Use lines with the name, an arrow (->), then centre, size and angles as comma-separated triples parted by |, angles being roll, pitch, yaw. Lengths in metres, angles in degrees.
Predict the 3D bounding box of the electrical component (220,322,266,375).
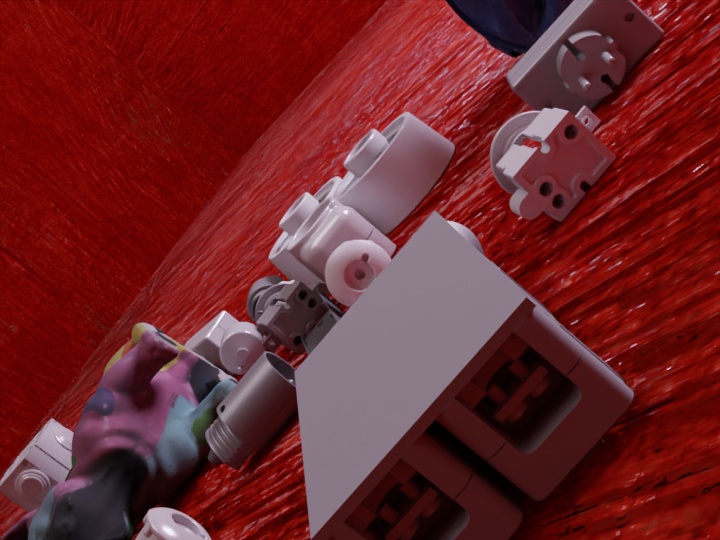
electrical component -> -0.104, 0.066, 0.957 | 0.040, 0.040, 0.078 | -49, 11, 5

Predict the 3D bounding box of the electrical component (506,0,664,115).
electrical component -> 0.134, -0.122, 0.632 | 0.083, 0.047, 0.075 | -47, 13, 17

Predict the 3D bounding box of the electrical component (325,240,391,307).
electrical component -> 0.000, 0.000, 0.765 | 0.048, 0.048, 0.062 | -49, 4, 6

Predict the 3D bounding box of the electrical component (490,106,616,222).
electrical component -> 0.098, -0.059, 0.573 | 0.066, 0.048, 0.055 | -50, 19, 2

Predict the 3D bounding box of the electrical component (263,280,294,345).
electrical component -> -0.065, 0.039, 0.913 | 0.035, 0.035, 0.061 | -39, 18, 44

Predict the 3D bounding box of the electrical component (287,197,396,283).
electrical component -> -0.018, -0.018, 0.848 | 0.053, 0.059, 0.095 | -51, 11, -5

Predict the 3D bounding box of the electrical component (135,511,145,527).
electrical component -> -0.240, 0.234, 0.900 | 0.078, 0.057, 0.113 | -39, 16, 45

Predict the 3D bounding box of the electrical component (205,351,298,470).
electrical component -> -0.074, 0.099, 0.728 | 0.081, 0.043, 0.043 | -50, 11, 6

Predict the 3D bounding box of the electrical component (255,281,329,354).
electrical component -> -0.056, 0.036, 0.862 | 0.066, 0.048, 0.055 | -53, 19, -11

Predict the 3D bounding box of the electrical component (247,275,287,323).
electrical component -> -0.080, 0.033, 0.967 | 0.043, 0.043, 0.062 | -48, 13, 13

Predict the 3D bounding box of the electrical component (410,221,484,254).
electrical component -> 0.044, 0.003, 0.582 | 0.045, 0.045, 0.055 | -44, 12, 28

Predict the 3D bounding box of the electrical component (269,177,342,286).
electrical component -> -0.039, -0.037, 0.984 | 0.108, 0.060, 0.108 | -47, 12, 13

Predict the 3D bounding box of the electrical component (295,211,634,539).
electrical component -> 0.033, 0.048, 0.441 | 0.105, 0.060, 0.186 | -49, 11, 6

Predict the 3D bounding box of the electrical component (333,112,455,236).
electrical component -> 0.021, -0.084, 0.904 | 0.108, 0.060, 0.108 | -48, 12, 13

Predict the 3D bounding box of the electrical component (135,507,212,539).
electrical component -> -0.123, 0.181, 0.659 | 0.062, 0.048, 0.048 | -56, 11, 3

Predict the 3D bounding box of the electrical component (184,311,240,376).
electrical component -> -0.145, 0.092, 1.013 | 0.083, 0.047, 0.075 | -37, 17, 48

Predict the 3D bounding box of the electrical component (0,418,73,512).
electrical component -> -0.267, 0.171, 0.918 | 0.080, 0.051, 0.080 | -47, 12, 13
